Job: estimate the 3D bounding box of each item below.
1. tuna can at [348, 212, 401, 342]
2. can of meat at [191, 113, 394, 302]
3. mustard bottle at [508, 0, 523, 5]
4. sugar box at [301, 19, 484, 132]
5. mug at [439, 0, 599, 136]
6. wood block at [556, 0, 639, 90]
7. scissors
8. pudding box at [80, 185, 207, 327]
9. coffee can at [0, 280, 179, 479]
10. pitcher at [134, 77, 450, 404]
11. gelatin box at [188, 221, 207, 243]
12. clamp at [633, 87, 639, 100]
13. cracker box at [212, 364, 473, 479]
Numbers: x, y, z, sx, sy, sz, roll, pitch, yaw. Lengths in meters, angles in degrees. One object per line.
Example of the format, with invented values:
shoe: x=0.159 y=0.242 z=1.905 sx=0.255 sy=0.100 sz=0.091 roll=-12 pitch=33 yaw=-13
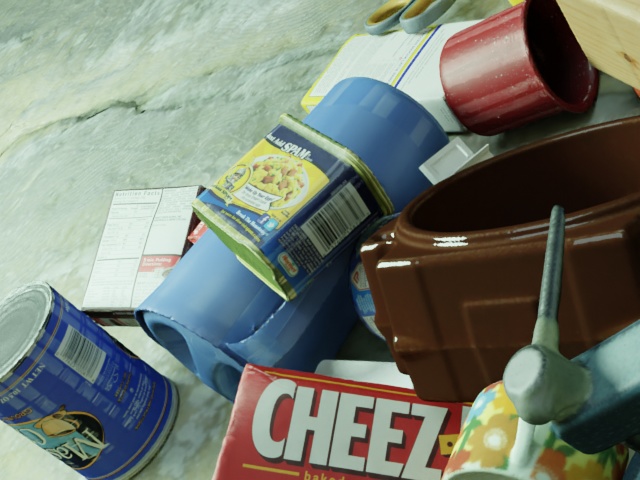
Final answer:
tuna can: x=0.060 y=0.023 z=0.660 sx=0.034 sy=0.086 sz=0.086 roll=-14 pitch=42 yaw=58
can of meat: x=-0.019 y=-0.021 z=0.649 sx=0.084 sy=0.057 sz=0.102 roll=-43 pitch=39 yaw=-10
mustard bottle: x=0.189 y=-0.232 z=0.861 sx=0.096 sy=0.058 sz=0.191 roll=-32 pitch=35 yaw=25
sugar box: x=0.073 y=-0.135 z=0.895 sx=0.177 sy=0.048 sz=0.093 roll=10 pitch=58 yaw=49
mug: x=0.147 y=-0.128 z=0.775 sx=0.082 sy=0.093 sz=0.117 roll=-18 pitch=10 yaw=43
wood block: x=0.242 y=-0.122 z=0.614 sx=0.090 sy=0.090 sz=0.206 roll=-46 pitch=43 yaw=-1
scissors: x=0.105 y=-0.234 z=0.955 sx=0.096 sy=0.016 sz=0.201 roll=-11 pitch=31 yaw=36
pudding box: x=-0.134 y=0.013 z=0.853 sx=0.090 sy=0.039 sz=0.113 roll=-2 pitch=62 yaw=29
coffee can: x=-0.194 y=0.113 z=0.826 sx=0.103 sy=0.140 sz=0.103 roll=-29 pitch=35 yaw=23
pitcher: x=-0.005 y=0.001 z=0.752 sx=0.149 sy=0.145 sz=0.242 roll=23 pitch=67 yaw=33
gelatin box: x=-0.049 y=-0.001 z=0.839 sx=0.073 sy=0.089 sz=0.030 roll=-54 pitch=31 yaw=-14
clamp: x=0.266 y=-0.186 z=0.742 sx=0.165 sy=0.036 sz=0.210 roll=-3 pitch=55 yaw=39
cracker box: x=0.021 y=0.172 z=0.507 sx=0.164 sy=0.072 sz=0.213 roll=8 pitch=50 yaw=5
